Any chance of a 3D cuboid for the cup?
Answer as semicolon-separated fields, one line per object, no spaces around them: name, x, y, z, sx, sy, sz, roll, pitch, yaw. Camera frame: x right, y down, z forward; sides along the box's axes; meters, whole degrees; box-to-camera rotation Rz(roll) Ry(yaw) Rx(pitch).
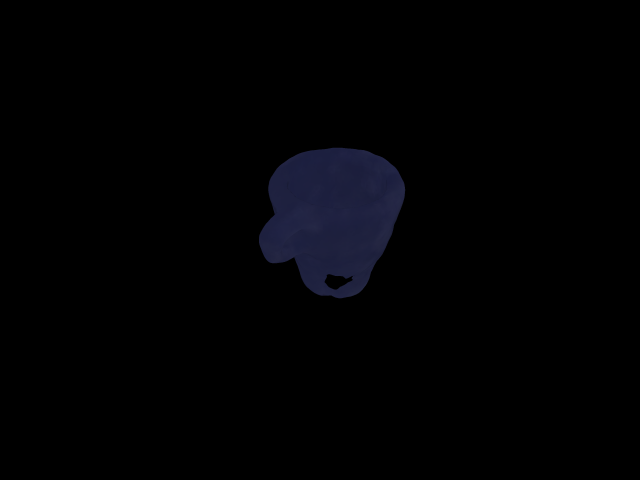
cup;0.004;0.001;0.400;0.091;0.095;0.118;25;45;28
